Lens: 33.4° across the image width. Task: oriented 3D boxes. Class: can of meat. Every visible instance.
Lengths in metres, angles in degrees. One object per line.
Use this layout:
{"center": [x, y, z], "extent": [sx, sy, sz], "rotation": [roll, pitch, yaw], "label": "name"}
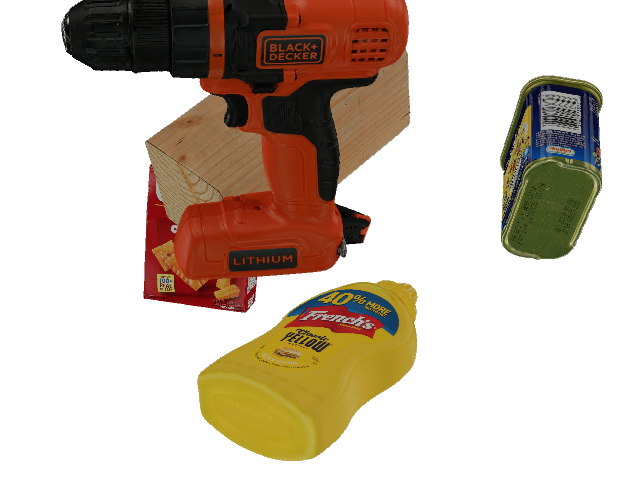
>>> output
{"center": [0.160, -0.048, 0.742], "extent": [0.057, 0.084, 0.102], "rotation": [10, -41, 1], "label": "can of meat"}

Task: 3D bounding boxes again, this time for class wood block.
{"center": [-0.028, -0.087, 0.867], "extent": [0.090, 0.091, 0.205], "rotation": [34, 61, 30], "label": "wood block"}

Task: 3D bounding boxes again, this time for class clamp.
{"center": [-0.042, -0.027, 1.088], "extent": [0.209, 0.036, 0.164], "rotation": [14, 20, -18], "label": "clamp"}

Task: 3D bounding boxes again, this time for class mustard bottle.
{"center": [0.011, 0.076, 0.731], "extent": [0.096, 0.058, 0.191], "rotation": [13, 29, 33], "label": "mustard bottle"}

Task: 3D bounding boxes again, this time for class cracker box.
{"center": [-0.176, -0.008, 1.602], "extent": [0.164, 0.214, 0.072], "rotation": [8, 19, 9], "label": "cracker box"}

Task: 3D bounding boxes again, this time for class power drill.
{"center": [-0.048, -0.062, 0.613], "extent": [0.184, 0.188, 0.057], "rotation": [-2, 43, -9], "label": "power drill"}
